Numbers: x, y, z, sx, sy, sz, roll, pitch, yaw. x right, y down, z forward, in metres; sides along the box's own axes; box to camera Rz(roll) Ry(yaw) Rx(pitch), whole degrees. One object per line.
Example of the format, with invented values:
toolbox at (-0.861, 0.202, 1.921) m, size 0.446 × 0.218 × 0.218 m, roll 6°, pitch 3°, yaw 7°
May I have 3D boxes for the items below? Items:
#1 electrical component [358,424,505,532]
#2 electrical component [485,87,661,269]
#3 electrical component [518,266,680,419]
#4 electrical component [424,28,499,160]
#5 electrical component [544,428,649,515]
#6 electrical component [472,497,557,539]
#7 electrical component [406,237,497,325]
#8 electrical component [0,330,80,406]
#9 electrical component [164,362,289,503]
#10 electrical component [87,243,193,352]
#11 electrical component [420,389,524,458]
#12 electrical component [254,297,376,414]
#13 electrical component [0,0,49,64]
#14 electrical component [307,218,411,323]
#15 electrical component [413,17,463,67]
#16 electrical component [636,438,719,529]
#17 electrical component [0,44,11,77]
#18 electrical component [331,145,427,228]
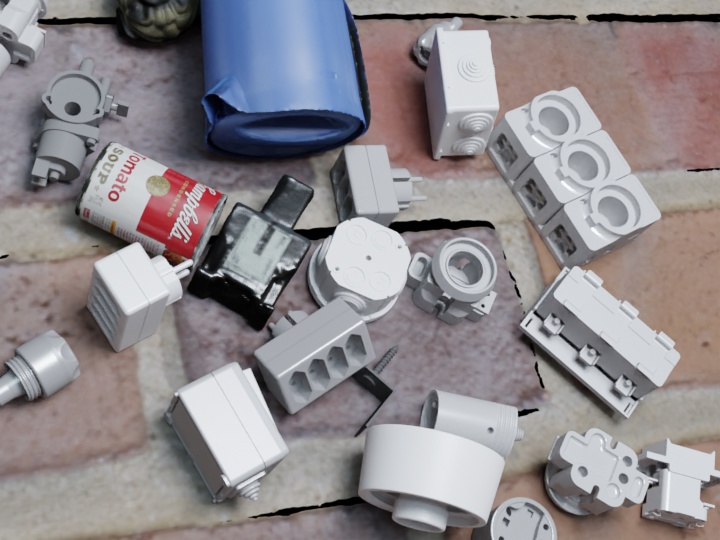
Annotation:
electrical component at (0.050, 0.163, 0.810) m, size 0.108 × 0.108 × 0.060 m, roll 19°, pitch 68°, yaw -10°
electrical component at (0.196, -0.086, 0.994) m, size 0.089 × 0.061 × 0.150 m, roll -24°, pitch 76°, yaw -26°
electrical component at (0.210, 0.058, 0.933) m, size 0.121 × 0.063 × 0.078 m, roll 41°, pitch 61°, yaw 3°
electrical component at (0.091, -0.159, 0.973) m, size 0.048 × 0.099 × 0.099 m, roll -3°, pitch 67°, yaw -5°
electrical component at (0.186, 0.167, 0.879) m, size 0.078 × 0.057 × 0.058 m, roll 32°, pitch 61°, yaw -2°
electrical component at (0.119, 0.210, 0.843) m, size 0.055 × 0.047 × 0.055 m, roll 7°, pitch 65°, yaw -15°
electrical component at (0.082, 0.007, 0.917) m, size 0.078 × 0.057 × 0.058 m, roll 29°, pitch 61°, yaw -4°
electrical component at (-0.241, 0.076, 0.788) m, size 0.062 × 0.043 × 0.043 m, roll -34°, pitch 80°, yaw -27°
electrical component at (-0.094, 0.125, 0.803) m, size 0.061 × 0.061 × 0.096 m, roll -26°, pitch 77°, yaw -27°
electrical component at (-0.161, 0.013, 0.819) m, size 0.076 × 0.083 × 0.047 m, roll -29°, pitch 78°, yaw -27°
electrical component at (0.094, 0.126, 0.875) m, size 0.081 × 0.043 × 0.043 m, roll 13°, pitch 63°, yaw -12°
electrical component at (-0.045, 0.058, 0.855) m, size 0.083 × 0.047 × 0.076 m, roll -33°, pitch 45°, yaw -17°
electrical component at (-0.295, -0.215, 0.894) m, size 0.078 × 0.058 × 0.057 m, roll 23°, pitch 64°, yaw -7°
electrical component at (0.000, 0.000, 0.897) m, size 0.080 × 0.051 × 0.080 m, roll 7°, pitch 65°, yaw -15°
electrical component at (0.079, -0.222, 1.033) m, size 0.035 × 0.035 × 0.061 m, roll 39°, pitch 58°, yaw 1°
electrical component at (0.267, 0.182, 0.908) m, size 0.081 × 0.042 × 0.063 m, roll 17°, pitch 64°, yaw -10°
electrical component at (-0.313, -0.158, 0.872) m, size 0.044 × 0.044 × 0.065 m, roll 25°, pitch 57°, yaw -6°
electrical component at (0.021, -0.070, 0.937) m, size 0.077 × 0.047 × 0.065 m, roll -3°, pitch 68°, yaw -19°
